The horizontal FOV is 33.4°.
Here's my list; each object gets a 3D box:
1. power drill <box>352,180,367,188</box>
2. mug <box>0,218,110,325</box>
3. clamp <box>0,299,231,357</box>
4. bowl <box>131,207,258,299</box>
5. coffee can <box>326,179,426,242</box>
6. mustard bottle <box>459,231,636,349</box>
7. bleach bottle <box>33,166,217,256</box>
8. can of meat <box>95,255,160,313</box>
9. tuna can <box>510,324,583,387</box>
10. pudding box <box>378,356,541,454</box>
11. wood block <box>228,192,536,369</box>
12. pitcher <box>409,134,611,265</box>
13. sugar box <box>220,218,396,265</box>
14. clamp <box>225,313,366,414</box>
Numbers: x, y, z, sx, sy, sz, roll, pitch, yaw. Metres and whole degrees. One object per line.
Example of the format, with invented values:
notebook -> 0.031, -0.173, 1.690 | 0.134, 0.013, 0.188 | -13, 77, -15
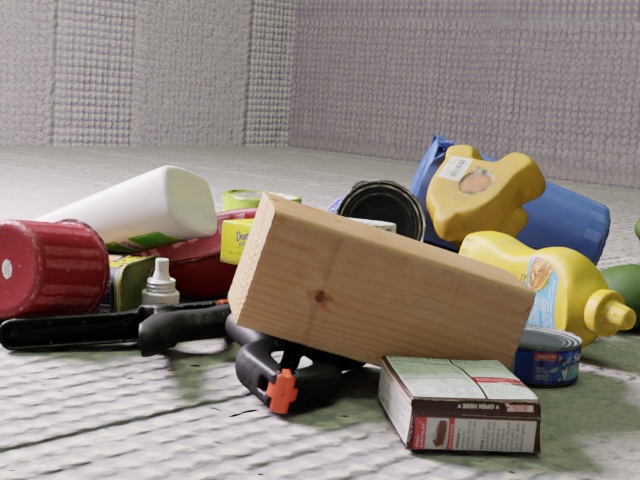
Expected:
power drill -> 0.007, -0.026, 1.398 | 0.187, 0.057, 0.184 | -1, 30, -11
mug -> -0.246, 0.033, 0.899 | 0.093, 0.117, 0.081 | 55, 20, 19
clamp -> -0.129, 0.071, 0.871 | 0.165, 0.036, 0.209 | 0, 2, 41
bowl -> -0.112, 0.018, 1.110 | 0.162, 0.055, 0.162 | -14, 17, 4
coffee can -> 0.058, -0.011, 1.229 | 0.102, 0.103, 0.140 | 3, -4, -6
mustard bottle -> 0.206, 0.052, 0.973 | 0.058, 0.096, 0.192 | -6, 12, -34
bleach bottle -> -0.236, -0.004, 1.074 | 0.251, 0.068, 0.102 | -17, -14, 19
can of meat -> -0.202, 0.044, 0.986 | 0.084, 0.057, 0.102 | 3, 7, 13
tuna can -> 0.172, 0.094, 0.885 | 0.086, 0.034, 0.086 | 4, 8, -1
pudding box -> 0.092, 0.110, 0.727 | 0.090, 0.039, 0.113 | 2, 6, -6
wood block -> 0.044, 0.042, 0.812 | 0.206, 0.091, 0.090 | 18, 9, -11
pitcher -> 0.228, -0.025, 1.339 | 0.243, 0.145, 0.149 | 20, 6, 2
sugar box -> -0.007, 0.001, 1.039 | 0.093, 0.048, 0.175 | 8, 9, 31
clamp -> -0.030, 0.088, 0.807 | 0.120, 0.039, 0.171 | 9, 6, 11
